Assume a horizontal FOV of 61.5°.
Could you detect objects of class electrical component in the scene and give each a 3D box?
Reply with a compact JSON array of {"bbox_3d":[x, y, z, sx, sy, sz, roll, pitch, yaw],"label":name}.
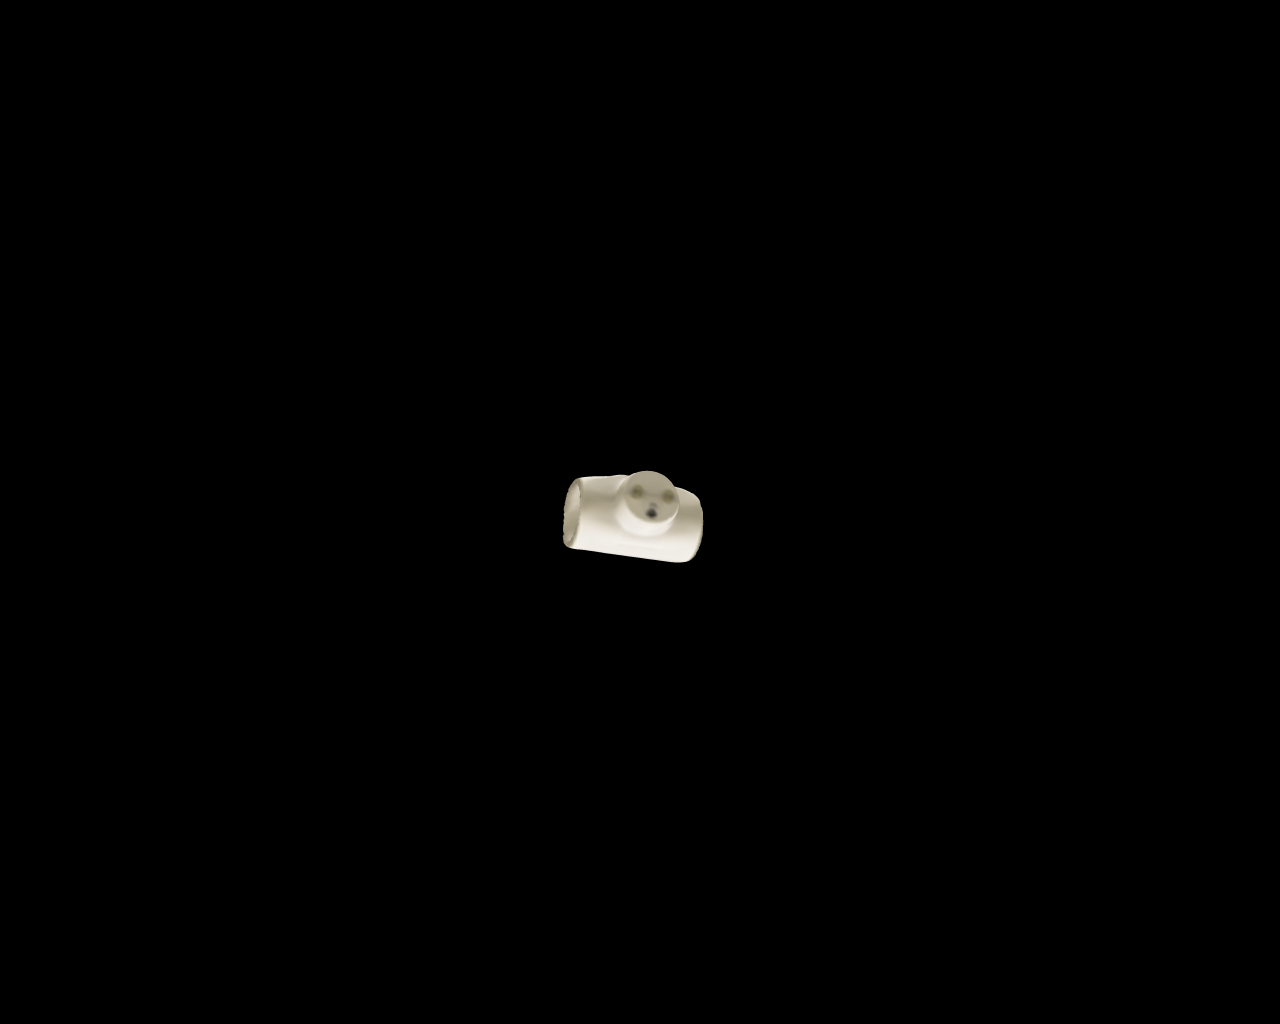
[{"bbox_3d":[0.001,-0.003,0.650,0.077,0.043,0.079,8,-28,-16],"label":"electrical component"}]
